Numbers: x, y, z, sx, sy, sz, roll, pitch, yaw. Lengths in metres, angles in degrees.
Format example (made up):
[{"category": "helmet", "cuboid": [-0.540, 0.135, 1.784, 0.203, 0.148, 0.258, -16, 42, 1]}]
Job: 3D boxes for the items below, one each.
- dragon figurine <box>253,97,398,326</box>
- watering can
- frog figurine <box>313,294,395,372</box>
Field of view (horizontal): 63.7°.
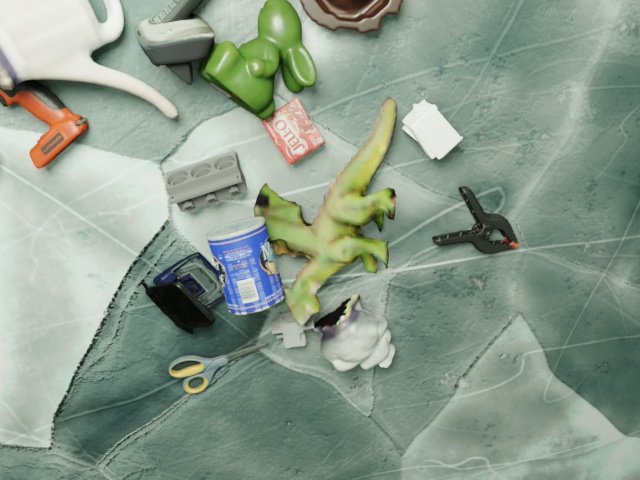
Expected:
[{"category": "dragon figurine", "cuboid": [0.003, -0.045, 0.901, 0.243, 0.123, 0.406, 3, 102, 0]}, {"category": "watering can", "cuboid": [-0.371, -0.284, 0.726, 0.227, 0.104, 0.344, -39, 109, -24]}, {"category": "frog figurine", "cuboid": [0.079, 0.201, 0.992, 0.138, 0.122, 0.158, -43, 100, -10]}]
